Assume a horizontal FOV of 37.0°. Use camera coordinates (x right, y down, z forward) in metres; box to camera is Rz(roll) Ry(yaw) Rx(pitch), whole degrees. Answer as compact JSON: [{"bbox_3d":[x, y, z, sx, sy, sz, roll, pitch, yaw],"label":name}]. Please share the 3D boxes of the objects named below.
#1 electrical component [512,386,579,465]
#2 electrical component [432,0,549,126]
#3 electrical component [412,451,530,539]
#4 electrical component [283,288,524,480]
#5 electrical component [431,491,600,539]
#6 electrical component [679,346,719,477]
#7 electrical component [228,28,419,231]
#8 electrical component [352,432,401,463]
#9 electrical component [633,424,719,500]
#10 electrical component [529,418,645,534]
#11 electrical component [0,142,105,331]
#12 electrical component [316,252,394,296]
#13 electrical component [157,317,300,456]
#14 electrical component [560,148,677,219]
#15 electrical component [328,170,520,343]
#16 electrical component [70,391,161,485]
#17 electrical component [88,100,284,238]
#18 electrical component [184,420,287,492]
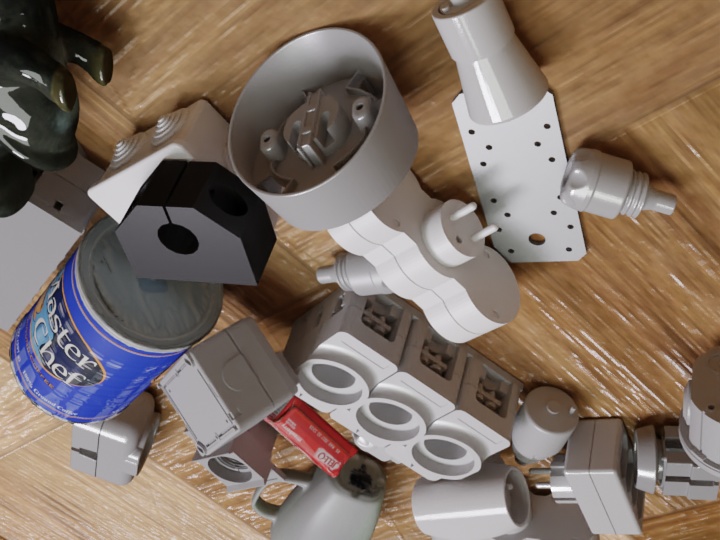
[{"bbox_3d":[0.128,0.117,0.773,0.040,0.040,0.078,18,140,1],"label":"electrical component"},{"bbox_3d":[0.063,-0.112,0.543,0.044,0.044,0.065,-11,127,30],"label":"electrical component"},{"bbox_3d":[0.088,0.160,0.809,0.077,0.079,0.043,-13,119,31],"label":"electrical component"},{"bbox_3d":[0.027,0.082,0.757,0.150,0.061,0.089,35,137,-18],"label":"electrical component"},{"bbox_3d":[0.119,0.194,0.855,0.138,0.052,0.073,2,137,18],"label":"electrical component"},{"bbox_3d":[0.241,0.088,0.670,0.080,0.080,0.051,3,132,18],"label":"electrical component"},{"bbox_3d":[-0.020,-0.073,0.578,0.099,0.099,0.064,-10,138,30],"label":"electrical component"},{"bbox_3d":[0.025,0.134,0.837,0.061,0.035,0.035,35,137,-21],"label":"electrical component"},{"bbox_3d":[0.221,0.133,0.754,0.055,0.048,0.066,0,137,10],"label":"electrical component"},{"bbox_3d":[0.164,0.154,0.796,0.076,0.047,0.083,-6,134,26],"label":"electrical component"},{"bbox_3d":[-0.241,-0.034,0.728,0.089,0.061,0.150,33,138,-16],"label":"electrical component"},{"bbox_3d":[0.000,0.000,0.697,0.061,0.035,0.035,-7,133,31],"label":"electrical component"},{"bbox_3d":[-0.090,0.080,0.731,0.061,0.061,0.096,56,148,5],"label":"electrical component"},{"bbox_3d":[0.144,-0.044,0.593,0.061,0.035,0.035,16,140,-1],"label":"electrical component"},{"bbox_3d":[0.049,-0.018,0.640,0.138,0.052,0.074,42,135,-20],"label":"electrical component"},{"bbox_3d":[-0.208,0.139,0.916,0.059,0.053,0.095,20,140,-1],"label":"electrical component"},{"bbox_3d":[-0.104,-0.049,0.669,0.100,0.048,0.099,-21,126,37],"label":"electrical component"},{"bbox_3d":[-0.095,0.137,0.864,0.042,0.063,0.081,-17,128,35],"label":"electrical component"}]
